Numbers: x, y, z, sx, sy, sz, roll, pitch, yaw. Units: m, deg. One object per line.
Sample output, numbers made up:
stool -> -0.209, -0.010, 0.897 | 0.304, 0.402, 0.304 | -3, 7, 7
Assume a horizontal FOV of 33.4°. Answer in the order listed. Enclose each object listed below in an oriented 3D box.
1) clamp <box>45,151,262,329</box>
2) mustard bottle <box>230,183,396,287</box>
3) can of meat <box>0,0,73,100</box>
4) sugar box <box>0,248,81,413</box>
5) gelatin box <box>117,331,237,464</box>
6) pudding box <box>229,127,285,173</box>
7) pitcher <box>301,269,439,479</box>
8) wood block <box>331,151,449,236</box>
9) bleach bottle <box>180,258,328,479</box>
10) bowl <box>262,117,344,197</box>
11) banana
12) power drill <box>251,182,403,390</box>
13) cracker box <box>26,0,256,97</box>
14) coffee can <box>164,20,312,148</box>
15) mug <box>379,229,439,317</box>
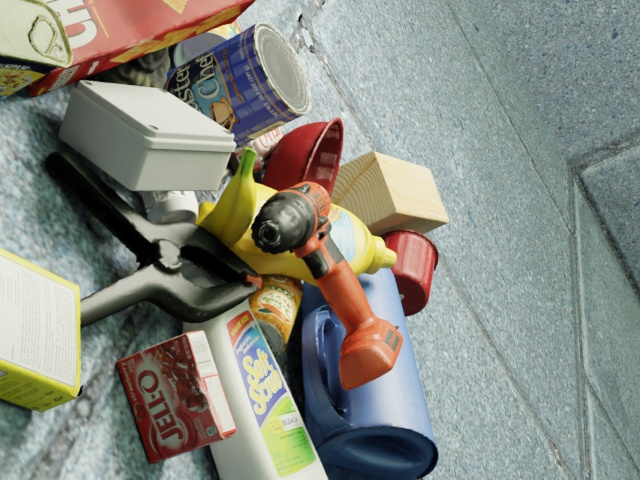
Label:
clamp -> -0.139, 0.027, 0.889 | 0.209, 0.036, 0.164 | 24, 47, -32
mustard bottle -> -0.007, 0.002, 1.094 | 0.191, 0.058, 0.096 | 13, 48, -24
can of meat -> -0.252, -0.142, 0.801 | 0.102, 0.084, 0.057 | -3, 71, -66
sugar box -> -0.235, 0.046, 0.708 | 0.176, 0.048, 0.093 | 33, 39, -46
gelatin box -> -0.115, 0.126, 0.855 | 0.030, 0.073, 0.089 | 0, 69, -65
pudding box -> -0.079, -0.124, 1.218 | 0.090, 0.039, 0.113 | 64, 23, -7
pitcher -> 0.036, 0.130, 1.119 | 0.149, 0.145, 0.243 | 106, -17, -46
wood block -> 0.090, -0.053, 1.453 | 0.205, 0.091, 0.090 | 7, 61, -64
bleach bottle -> -0.079, 0.121, 0.956 | 0.102, 0.068, 0.251 | -5, 69, -60
bowl -> -0.025, -0.068, 1.203 | 0.162, 0.055, 0.162 | 19, 90, -79
banana -> -0.088, -0.023, 0.986 | 0.037, 0.198, 0.069 | 23, 71, -14
power drill -> 0.007, 0.038, 0.970 | 0.187, 0.057, 0.184 | 63, 16, -5
cracker box -> -0.183, -0.240, 0.920 | 0.213, 0.072, 0.164 | -28, 92, -31
coffee can -> -0.094, -0.144, 1.075 | 0.102, 0.140, 0.103 | 47, 30, -38
mug -> 0.096, 0.041, 1.395 | 0.117, 0.093, 0.081 | 27, 40, -11
